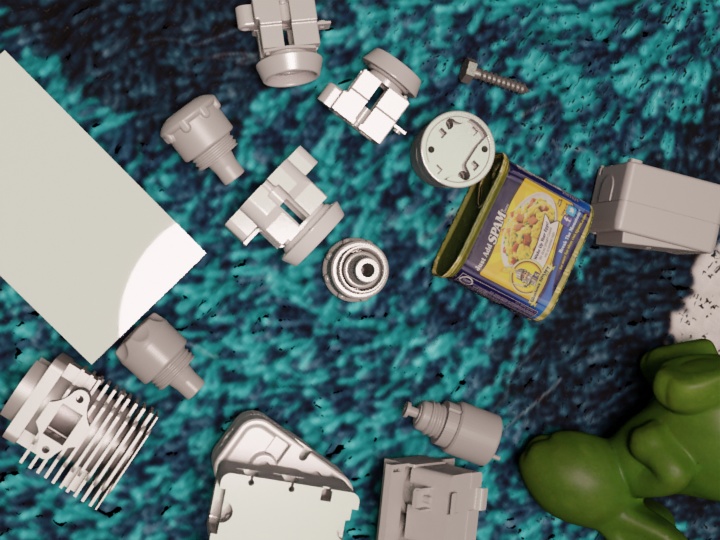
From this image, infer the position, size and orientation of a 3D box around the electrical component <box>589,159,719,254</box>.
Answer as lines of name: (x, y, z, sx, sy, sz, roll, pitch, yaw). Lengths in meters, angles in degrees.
electrical component: (0.229, -0.041, 0.815, 0.096, 0.062, 0.061, 13, 88, -10)

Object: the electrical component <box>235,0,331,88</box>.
electrical component: (-0.053, -0.164, 0.773, 0.066, 0.048, 0.055, -7, 84, -10)

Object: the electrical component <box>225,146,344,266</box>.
electrical component: (-0.049, -0.040, 0.768, 0.057, 0.058, 0.078, 43, 83, -5)

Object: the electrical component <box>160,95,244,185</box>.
electrical component: (-0.108, -0.090, 0.765, 0.048, 0.048, 0.062, -38, 103, -8)

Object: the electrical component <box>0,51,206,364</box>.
electrical component: (-0.210, -0.040, 0.736, 0.105, 0.060, 0.186, -45, 96, -7)

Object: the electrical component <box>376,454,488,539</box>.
electrical component: (0.049, 0.201, 0.777, 0.079, 0.063, 0.121, 7, 89, -51)

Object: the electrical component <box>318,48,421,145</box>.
electrical component: (0.012, -0.127, 0.785, 0.066, 0.048, 0.055, 36, 92, -8)

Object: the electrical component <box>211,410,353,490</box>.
electrical component: (-0.057, 0.145, 0.766, 0.095, 0.059, 0.053, 37, 84, -8)

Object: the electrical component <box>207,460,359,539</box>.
electrical component: (-0.052, 0.159, 0.707, 0.089, 0.056, 0.050, 11, 88, -10)

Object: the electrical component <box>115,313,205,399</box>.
electrical component: (-0.138, 0.064, 0.760, 0.062, 0.043, 0.043, 45, 83, -8)

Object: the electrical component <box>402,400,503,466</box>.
electrical component: (0.069, 0.116, 0.798, 0.078, 0.040, 0.040, 22, 87, -9)

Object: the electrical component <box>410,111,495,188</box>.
electrical component: (0.066, -0.087, 0.793, 0.055, 0.047, 0.055, 0, 91, -10)

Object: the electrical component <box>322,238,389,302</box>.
electrical component: (0.000, 0.000, 0.774, 0.048, 0.062, 0.048, 0, 90, -10)
